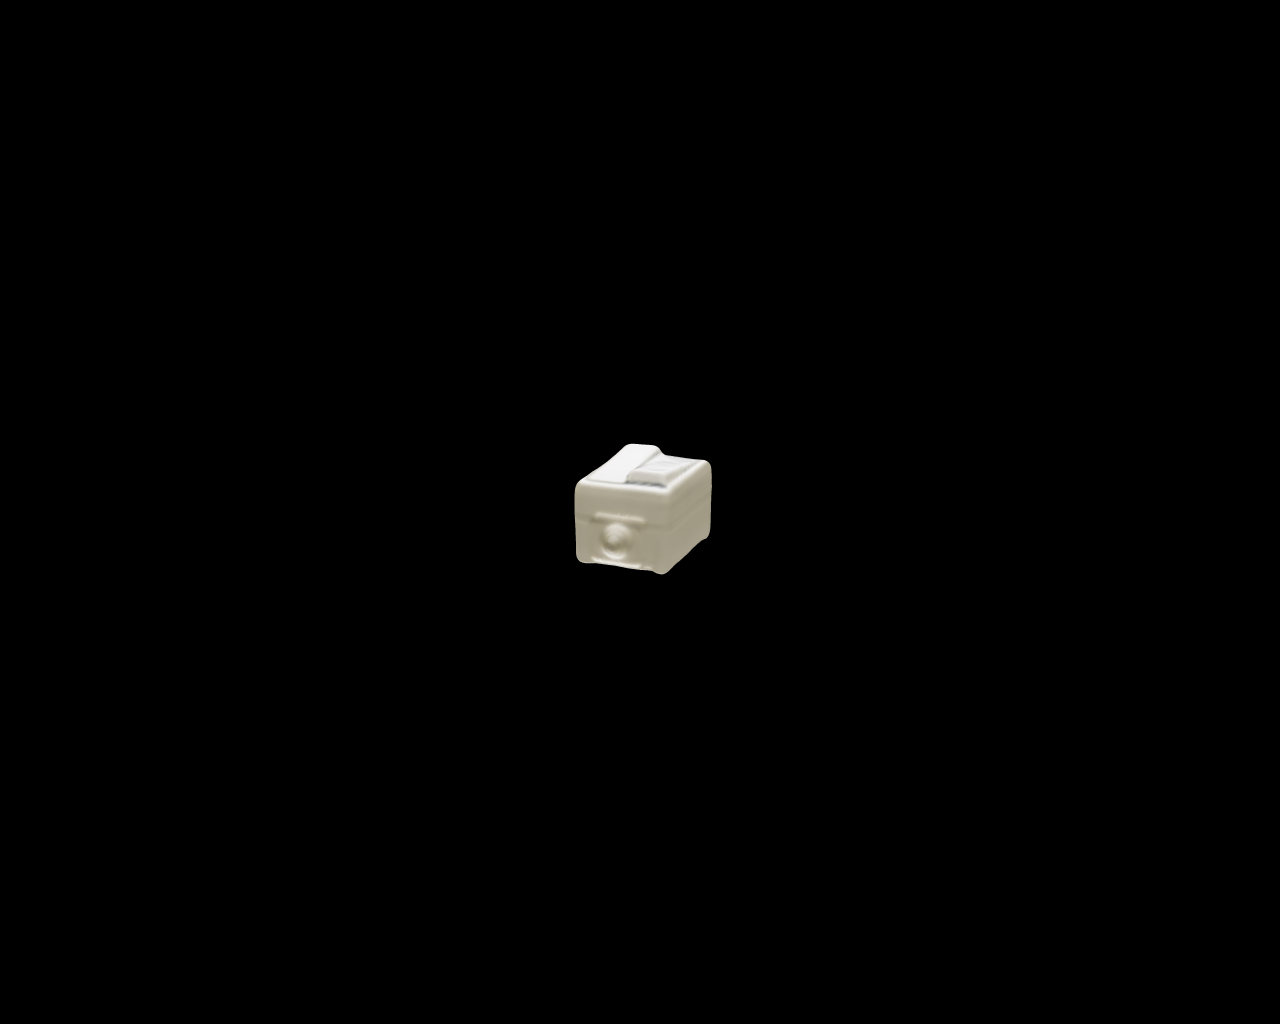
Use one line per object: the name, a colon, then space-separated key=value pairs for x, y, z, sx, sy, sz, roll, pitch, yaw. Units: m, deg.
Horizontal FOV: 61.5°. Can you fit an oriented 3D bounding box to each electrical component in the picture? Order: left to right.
electrical component: x=0.001 y=-0.003 z=0.650 sx=0.062 sy=0.061 sz=0.096 roll=8 pitch=20 yaw=22
